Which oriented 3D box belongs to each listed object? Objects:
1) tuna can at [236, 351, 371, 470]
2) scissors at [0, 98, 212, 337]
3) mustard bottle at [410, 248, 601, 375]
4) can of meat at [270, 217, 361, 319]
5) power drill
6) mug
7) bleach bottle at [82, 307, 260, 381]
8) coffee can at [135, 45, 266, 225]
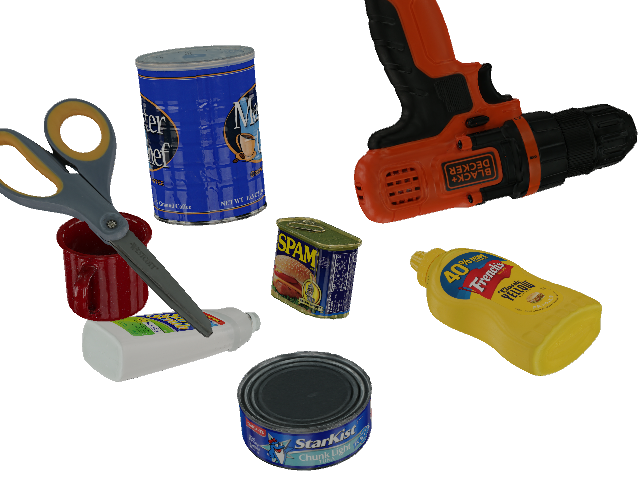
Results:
[{"bbox_3d":[-0.010,0.108,0.684,0.086,0.034,0.086,-2,27,1],"label":"tuna can"},{"bbox_3d":[-0.127,-0.025,0.683,0.202,0.096,0.016,31,-28,11],"label":"scissors"},{"bbox_3d":[0.156,0.053,0.989,0.096,0.058,0.192,-29,39,-31],"label":"mustard bottle"},{"bbox_3d":[-0.007,0.029,1.135,0.057,0.084,0.102,-5,20,-38],"label":"can of meat"},{"bbox_3d":[0.097,-0.115,0.661,0.184,0.187,0.057,-14,8,-9],"label":"power drill"},{"bbox_3d":[-0.216,0.034,1.060,0.093,0.081,0.117,6,30,6],"label":"mug"},{"bbox_3d":[-0.193,0.130,1.469,0.250,0.068,0.103,-9,24,-42],"label":"bleach bottle"},{"bbox_3d":[-0.103,-0.094,0.938,0.103,0.140,0.103,-4,17,1],"label":"coffee can"}]
